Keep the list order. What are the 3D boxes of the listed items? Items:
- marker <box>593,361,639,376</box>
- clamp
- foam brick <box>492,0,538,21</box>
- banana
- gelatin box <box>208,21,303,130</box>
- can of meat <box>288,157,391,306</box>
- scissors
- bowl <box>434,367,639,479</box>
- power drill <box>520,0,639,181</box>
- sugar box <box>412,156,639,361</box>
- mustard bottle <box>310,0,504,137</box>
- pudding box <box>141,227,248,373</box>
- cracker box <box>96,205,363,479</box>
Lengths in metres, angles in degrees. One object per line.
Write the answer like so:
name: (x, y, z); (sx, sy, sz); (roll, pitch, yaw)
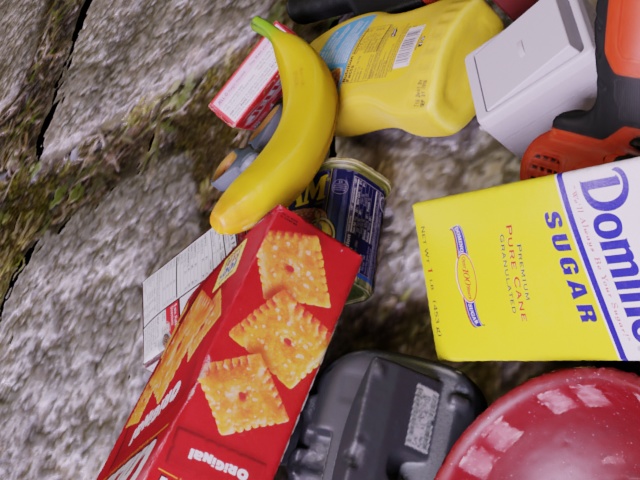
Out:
marker: (0.170, 0.086, 0.496); (0.020, 0.020, 0.121); (-55, 36, 4)
clamp: (0.050, -0.215, 0.841); (0.172, 0.039, 0.120); (26, 91, 49)
foam brick: (0.128, -0.188, 0.719); (0.053, 0.051, 0.078); (-45, 38, 16)
banana: (-0.024, -0.074, 0.708); (0.069, 0.037, 0.197); (5, 49, 2)
gelatin box: (-0.045, -0.130, 0.864); (0.089, 0.030, 0.073); (-51, -4, 8)
can of meat: (-0.005, 0.001, 0.730); (0.102, 0.057, 0.084); (-16, 55, 42)
scissors: (-0.040, -0.071, 0.801); (0.096, 0.016, 0.202); (-52, 14, -11)
bowl: (0.120, 0.141, 0.479); (0.162, 0.055, 0.162); (-32, 42, 33)
power drill: (0.181, -0.082, 0.513); (0.185, 0.057, 0.188); (24, 112, 49)
sugar box: (0.121, 0.013, 0.531); (0.177, 0.048, 0.093); (-12, 88, 59)
mustard bottle: (0.037, -0.120, 0.767); (0.192, 0.058, 0.096); (5, 67, 50)
pudding box: (-0.087, 0.043, 0.808); (0.114, 0.039, 0.090); (-35, 40, 24)
cracker box: (-0.070, 0.105, 0.633); (0.164, 0.072, 0.213); (-44, 16, 52)
